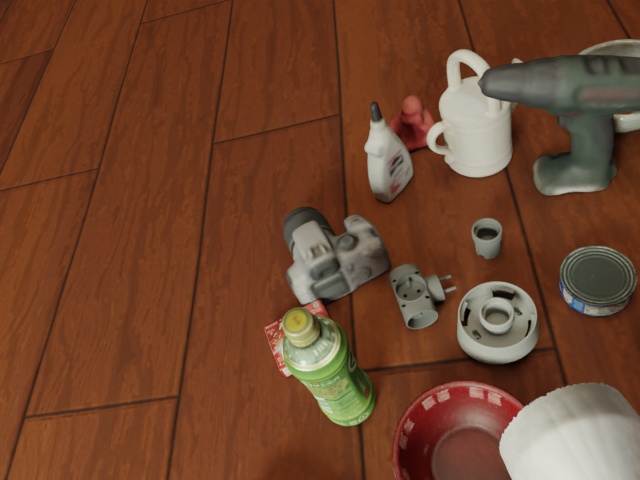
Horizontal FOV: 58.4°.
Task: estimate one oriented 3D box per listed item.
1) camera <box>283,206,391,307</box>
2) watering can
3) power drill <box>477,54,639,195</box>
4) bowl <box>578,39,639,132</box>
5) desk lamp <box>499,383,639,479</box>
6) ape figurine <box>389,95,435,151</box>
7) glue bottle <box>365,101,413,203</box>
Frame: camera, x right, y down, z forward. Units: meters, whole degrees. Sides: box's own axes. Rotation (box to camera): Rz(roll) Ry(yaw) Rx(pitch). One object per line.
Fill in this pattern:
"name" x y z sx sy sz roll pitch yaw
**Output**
"camera" 0.007 0.003 0.816 0.143 0.101 0.136 -27 51 -1
"watering can" 0.228 -0.195 0.824 0.100 0.194 0.173 26 67 32
"power drill" 0.330 -0.153 0.749 0.229 0.209 0.075 -6 54 15
"bowl" 0.440 -0.214 0.841 0.167 0.075 0.167 -9 53 13
"desk lamp" 0.244 0.250 0.480 0.118 0.214 0.203 -21 51 4
"ape figurine" 0.149 -0.191 0.914 0.077 0.092 0.076 23 66 31
"glue bottle" 0.094 -0.134 0.839 0.037 0.173 0.078 25 66 32
